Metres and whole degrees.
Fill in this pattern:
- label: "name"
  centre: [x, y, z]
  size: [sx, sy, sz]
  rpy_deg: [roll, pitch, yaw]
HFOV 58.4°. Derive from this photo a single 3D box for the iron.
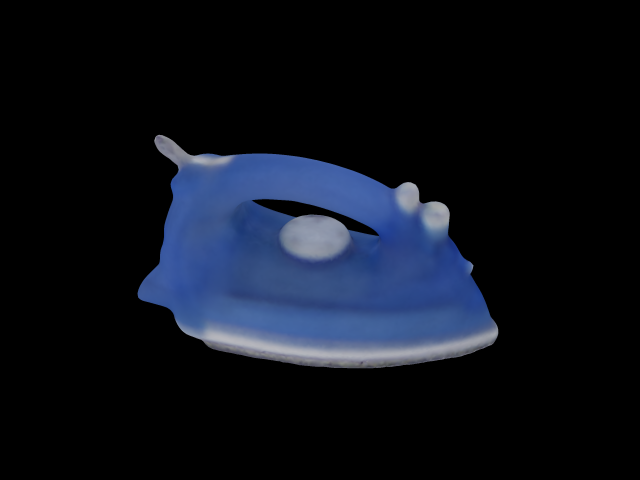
- label: "iron"
  centre: [0.004, 0.001, 0.400]
  size: [0.258, 0.141, 0.118]
  rpy_deg: [7, 39, 9]
